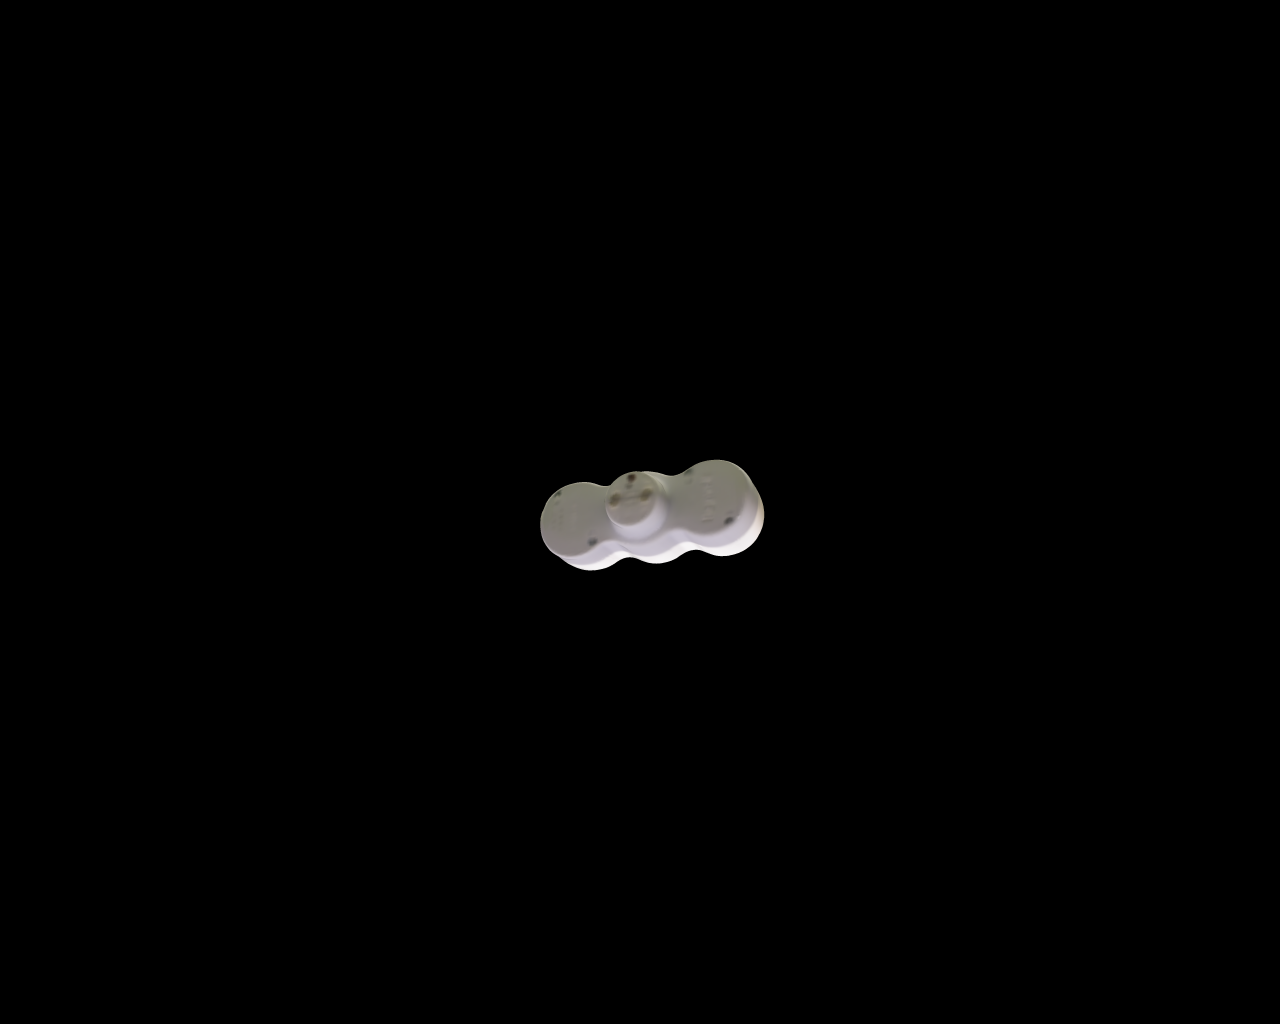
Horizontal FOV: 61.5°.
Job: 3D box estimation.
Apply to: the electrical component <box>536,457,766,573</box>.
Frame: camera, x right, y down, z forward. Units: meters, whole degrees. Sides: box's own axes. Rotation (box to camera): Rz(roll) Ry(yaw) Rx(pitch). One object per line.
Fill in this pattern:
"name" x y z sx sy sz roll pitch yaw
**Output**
"electrical component" 0.001 -0.003 0.650 0.138 0.052 0.073 -8 -23 18
